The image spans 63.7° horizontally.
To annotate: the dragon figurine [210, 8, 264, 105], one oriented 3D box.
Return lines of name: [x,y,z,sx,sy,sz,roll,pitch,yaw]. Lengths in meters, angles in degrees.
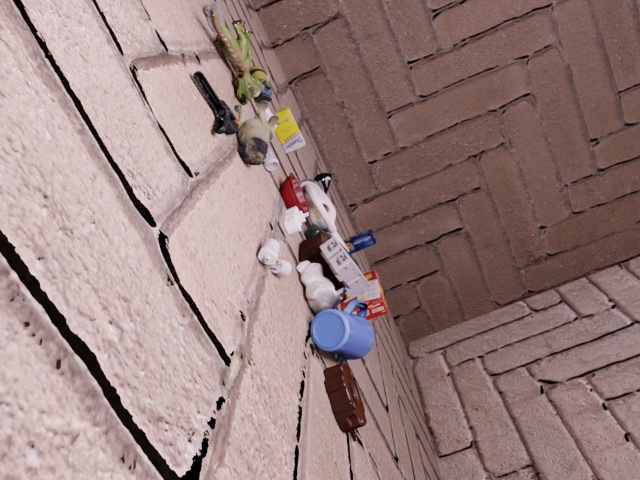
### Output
dragon figurine: [-0.259,-0.558,1.652,0.411,0.122,0.243,-18,93,-80]

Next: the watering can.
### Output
watering can: [0.006,-0.097,1.937,0.229,0.104,0.340,57,-1,43]

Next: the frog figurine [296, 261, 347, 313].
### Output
frog figurine: [-0.011,0.136,1.469,0.160,0.121,0.139,32,16,4]
